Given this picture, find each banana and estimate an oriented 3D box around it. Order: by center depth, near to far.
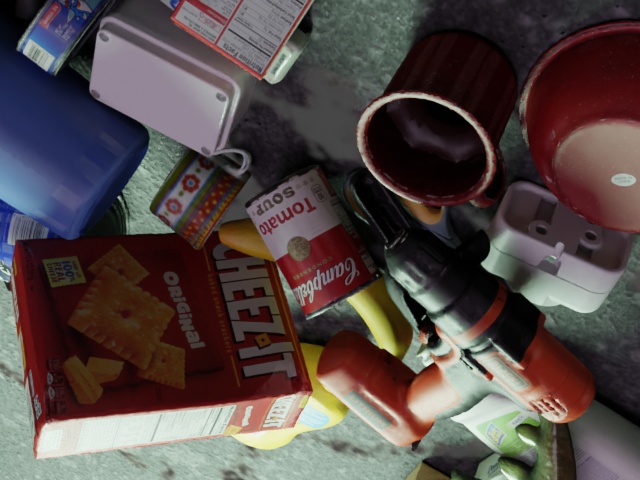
[{"bbox_3d":[0.010,0.034,0.877,0.198,0.069,0.037,41,154,-3],"label":"banana"}]

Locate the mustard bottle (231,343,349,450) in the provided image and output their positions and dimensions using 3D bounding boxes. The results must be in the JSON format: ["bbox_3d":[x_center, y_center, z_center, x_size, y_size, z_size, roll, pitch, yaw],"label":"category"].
[{"bbox_3d":[-0.024,0.144,1.018,0.096,0.058,0.192,42,139,-16],"label":"mustard bottle"}]

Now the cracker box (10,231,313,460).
[{"bbox_3d":[-0.130,0.076,0.856,0.213,0.164,0.072,-3,146,-22],"label":"cracker box"}]

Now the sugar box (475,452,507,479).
[{"bbox_3d":[0.236,0.253,0.989,0.176,0.048,0.093,32,140,-5],"label":"sugar box"}]

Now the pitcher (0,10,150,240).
[{"bbox_3d":[-0.258,-0.110,0.836,0.243,0.149,0.145,36,128,-4],"label":"pitcher"}]

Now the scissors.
[{"bbox_3d":[0.087,0.007,0.843,0.096,0.016,0.201,-4,130,35],"label":"scissors"}]

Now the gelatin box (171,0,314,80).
[{"bbox_3d":[-0.045,-0.162,0.702,0.073,0.030,0.089,33,107,-4],"label":"gelatin box"}]

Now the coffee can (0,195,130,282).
[{"bbox_3d":[-0.258,-0.008,0.963,0.140,0.102,0.103,11,137,21],"label":"coffee can"}]

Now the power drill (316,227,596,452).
[{"bbox_3d":[0.078,0.080,0.777,0.184,0.057,0.188,43,144,-13],"label":"power drill"}]

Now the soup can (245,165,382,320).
[{"bbox_3d":[-0.005,0.001,0.825,0.069,0.068,0.102,-30,89,46],"label":"soup can"}]

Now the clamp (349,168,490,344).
[{"bbox_3d":[0.086,0.026,0.804,0.120,0.039,0.171,33,158,41],"label":"clamp"}]

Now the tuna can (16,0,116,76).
[{"bbox_3d":[-0.180,-0.161,0.770,0.033,0.086,0.086,38,140,-13],"label":"tuna can"}]

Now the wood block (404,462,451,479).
[{"bbox_3d":[0.162,0.325,1.074,0.206,0.090,0.090,29,140,0],"label":"wood block"}]

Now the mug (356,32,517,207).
[{"bbox_3d":[0.088,-0.074,0.705,0.093,0.081,0.117,-20,120,43],"label":"mug"}]

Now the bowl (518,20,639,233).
[{"bbox_3d":[0.199,-0.057,0.679,0.162,0.055,0.162,17,139,15],"label":"bowl"}]

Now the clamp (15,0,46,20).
[{"bbox_3d":[-0.204,-0.256,0.723,0.210,0.036,0.164,-24,117,43],"label":"clamp"}]

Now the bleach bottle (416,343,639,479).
[{"bbox_3d":[0.194,0.157,0.901,0.251,0.068,0.103,37,129,-3],"label":"bleach bottle"}]
